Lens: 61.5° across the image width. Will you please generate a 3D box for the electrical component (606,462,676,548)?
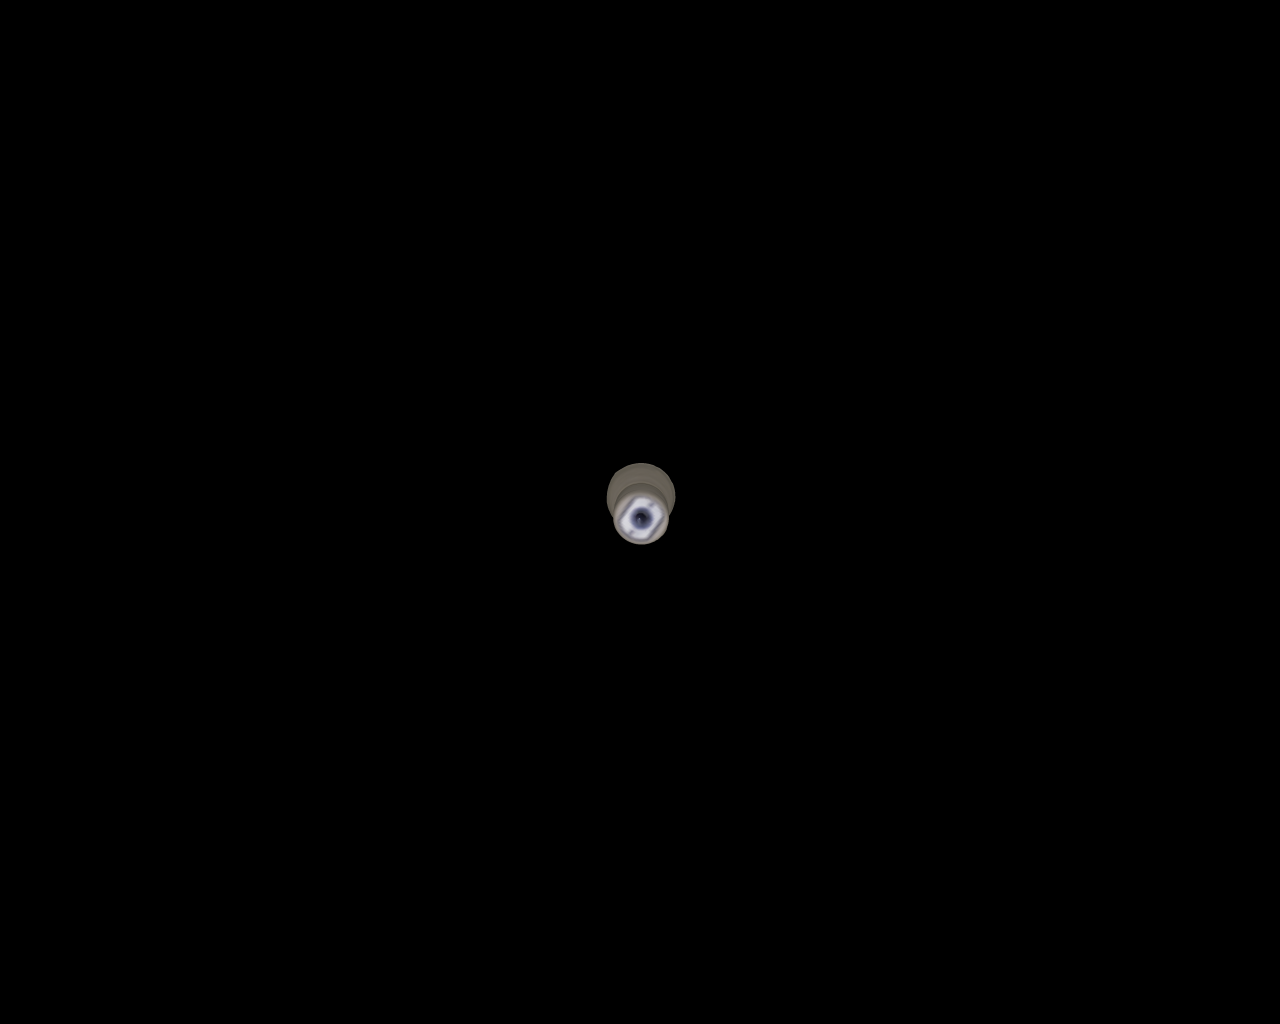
[{"bbox_3d":[0.001,-0.003,0.650,0.044,0.044,0.065,0,14,0],"label":"electrical component"}]
